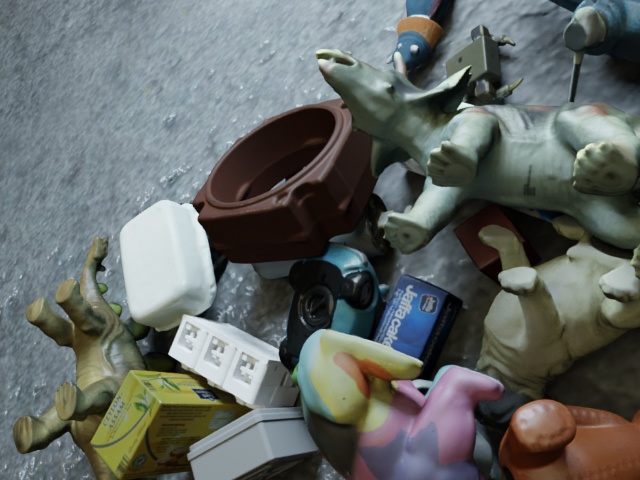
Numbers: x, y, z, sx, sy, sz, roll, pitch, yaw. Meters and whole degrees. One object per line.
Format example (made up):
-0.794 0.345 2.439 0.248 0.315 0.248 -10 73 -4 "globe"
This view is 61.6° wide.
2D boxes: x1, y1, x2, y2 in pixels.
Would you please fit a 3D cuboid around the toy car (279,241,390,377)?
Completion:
0.025 0.086 0.600 0.109 0.103 0.161 8 88 46 "toy car"

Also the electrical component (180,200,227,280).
-0.191 0.010 0.791 0.115 0.058 0.134 21 86 33 "electrical component"

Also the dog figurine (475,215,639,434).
0.218 0.087 0.478 0.172 0.190 0.121 0 29 16 "dog figurine"

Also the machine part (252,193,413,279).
-0.001 -0.002 0.664 0.243 0.079 0.079 -13 68 28 "machine part"

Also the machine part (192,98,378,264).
-0.038 -0.073 0.637 0.202 0.087 0.201 -4 43 34 "machine part"

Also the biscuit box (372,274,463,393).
0.081 0.140 0.573 0.059 0.062 0.202 22 87 34 "biscuit box"

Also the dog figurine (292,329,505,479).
0.052 0.190 0.392 0.192 0.108 0.219 14 78 8 "dog figurine"

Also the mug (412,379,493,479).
0.103 0.185 0.497 0.081 0.107 0.109 -162 88 -79 "mug"

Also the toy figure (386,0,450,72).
0.131 -0.283 0.687 0.058 0.064 0.154 15 86 -3 "toy figure"

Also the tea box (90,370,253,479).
-0.166 0.216 0.638 0.068 0.169 0.098 29 89 36 "tea box"

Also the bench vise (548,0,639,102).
0.268 -0.245 0.524 0.224 0.128 0.241 -36 54 -14 "bench vise"

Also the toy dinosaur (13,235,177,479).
-0.267 0.212 0.685 0.105 0.198 0.471 -21 63 24 "toy dinosaur"

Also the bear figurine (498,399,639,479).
0.241 0.165 0.397 0.196 0.131 0.120 -14 65 2 "bear figurine"

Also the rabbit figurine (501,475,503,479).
0.177 0.275 0.439 0.159 0.121 0.170 14 68 31 "rabbit figurine"

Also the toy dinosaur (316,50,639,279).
0.186 -0.070 0.448 0.405 0.131 0.192 12 43 17 "toy dinosaur"

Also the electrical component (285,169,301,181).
-0.028 -0.067 0.736 0.094 0.021 0.063 -7 70 32 "electrical component"

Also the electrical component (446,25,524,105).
0.191 -0.197 0.631 0.078 0.045 0.102 -35 51 52 "electrical component"
